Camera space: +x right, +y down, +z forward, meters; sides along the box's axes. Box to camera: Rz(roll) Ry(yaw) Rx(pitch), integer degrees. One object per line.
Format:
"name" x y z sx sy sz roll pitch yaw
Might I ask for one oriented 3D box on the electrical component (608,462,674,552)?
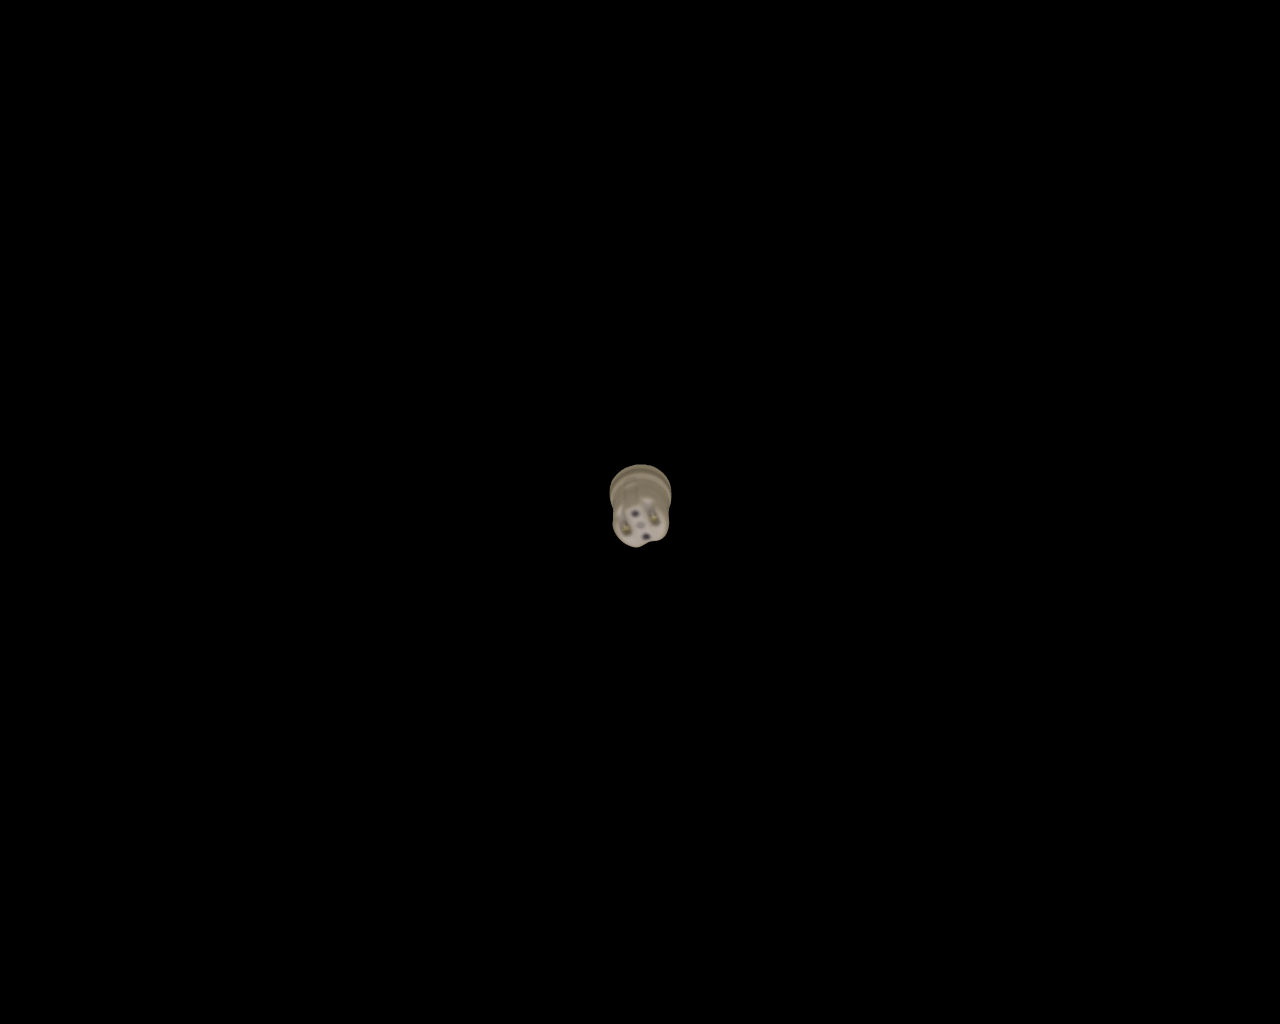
"electrical component" 0.001 -0.003 0.650 0.040 0.040 0.046 0 30 0
